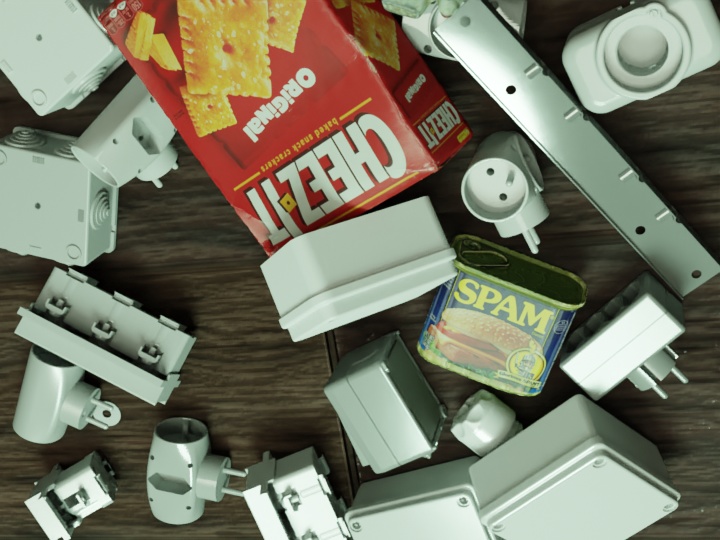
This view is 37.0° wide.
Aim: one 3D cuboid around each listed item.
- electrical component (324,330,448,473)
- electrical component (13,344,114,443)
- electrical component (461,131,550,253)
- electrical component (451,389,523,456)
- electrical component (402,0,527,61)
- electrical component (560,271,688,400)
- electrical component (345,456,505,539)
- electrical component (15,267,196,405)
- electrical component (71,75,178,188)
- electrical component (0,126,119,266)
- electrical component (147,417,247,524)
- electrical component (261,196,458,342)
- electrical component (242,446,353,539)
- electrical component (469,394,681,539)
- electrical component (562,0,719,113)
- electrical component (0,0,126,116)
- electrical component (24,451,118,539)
[{"bbox_3d":[0.021,0.106,0.815,0.061,0.061,0.096,-27,102,21],"label":"electrical component"},{"bbox_3d":[-0.241,0.107,0.889,0.079,0.044,0.077,23,114,5],"label":"electrical component"},{"bbox_3d":[0.103,-0.049,0.728,0.044,0.077,0.079,-24,103,20],"label":"electrical component"},{"bbox_3d":[0.103,0.123,0.811,0.062,0.043,0.043,39,114,-4],"label":"electrical component"},{"bbox_3d":[0.070,-0.179,0.705,0.077,0.044,0.079,9,112,11],"label":"electrical component"},{"bbox_3d":[0.198,0.059,0.761,0.076,0.047,0.083,44,114,-5],"label":"electrical component"},{"bbox_3d":[0.060,0.215,0.849,0.109,0.056,0.108,-18,105,19],"label":"electrical component"},{"bbox_3d":[-0.196,0.050,0.842,0.121,0.078,0.063,27,85,3],"label":"electrical component"},{"bbox_3d":[-0.159,-0.092,0.785,0.043,0.077,0.079,25,160,36],"label":"electrical component"},{"bbox_3d":[-0.236,-0.056,0.824,0.100,0.048,0.099,12,113,9],"label":"electrical component"},{"bbox_3d":[-0.132,0.168,0.886,0.079,0.043,0.077,10,112,10],"label":"electrical component"},{"bbox_3d":[0.000,0.000,0.730,0.078,0.113,0.057,-34,77,61],"label":"electrical component"},{"bbox_3d":[-0.040,0.208,0.863,0.063,0.078,0.121,-22,104,3],"label":"electrical component"},{"bbox_3d":[0.155,0.156,0.781,0.109,0.056,0.109,-39,128,23],"label":"electrical component"},{"bbox_3d":[0.180,-0.142,0.684,0.095,0.059,0.053,-23,103,21],"label":"electrical component"},{"bbox_3d":[-0.220,-0.171,0.777,0.100,0.048,0.099,-35,98,24],"label":"electrical component"},{"bbox_3d":[-0.240,0.188,0.907,0.064,0.081,0.042,-29,102,-2],"label":"electrical component"}]
